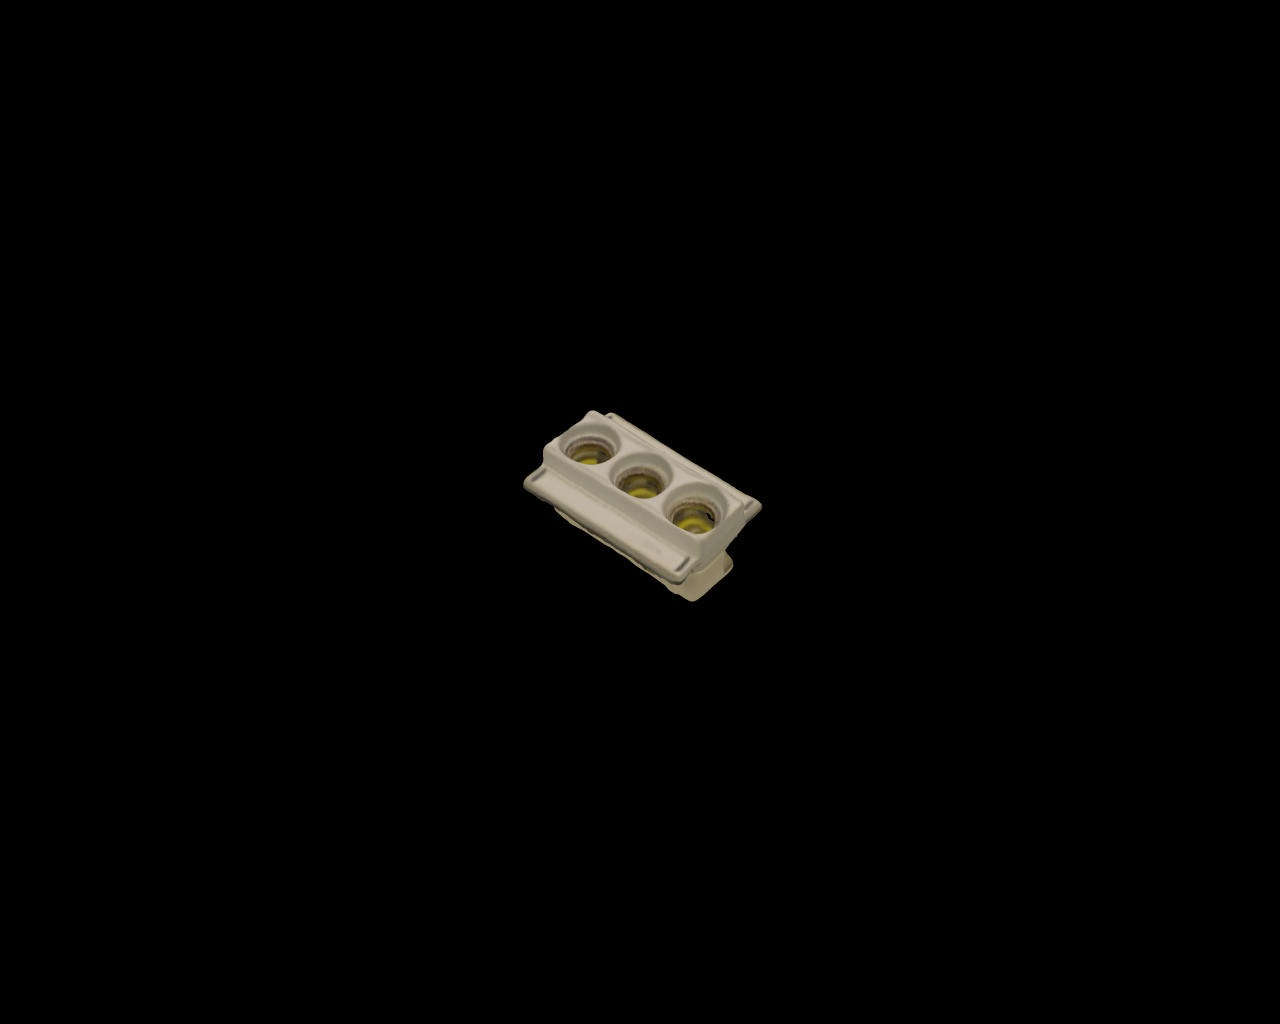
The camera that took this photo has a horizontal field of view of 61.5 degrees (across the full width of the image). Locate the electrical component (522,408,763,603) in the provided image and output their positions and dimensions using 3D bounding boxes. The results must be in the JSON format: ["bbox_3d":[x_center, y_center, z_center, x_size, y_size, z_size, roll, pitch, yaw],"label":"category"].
[{"bbox_3d":[0.001,-0.003,0.650,0.121,0.063,0.079,32,55,27],"label":"electrical component"}]
